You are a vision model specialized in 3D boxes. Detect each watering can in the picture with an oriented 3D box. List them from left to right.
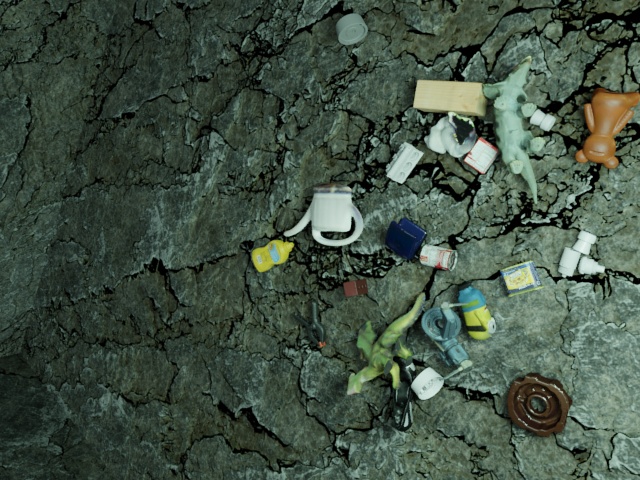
[{"bbox_3d":[0.006,-0.095,1.882,0.348,0.104,0.224,5,92,34],"label":"watering can"}]

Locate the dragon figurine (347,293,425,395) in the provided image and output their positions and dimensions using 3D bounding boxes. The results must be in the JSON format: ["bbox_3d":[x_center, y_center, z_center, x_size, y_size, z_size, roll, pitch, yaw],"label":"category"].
[{"bbox_3d":[0.203,0.342,1.732,0.244,0.121,0.412,17,80,54],"label":"dragon figurine"}]

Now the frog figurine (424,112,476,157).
[{"bbox_3d":[0.412,-0.321,1.631,0.138,0.124,0.157,62,157,7],"label":"frog figurine"}]
